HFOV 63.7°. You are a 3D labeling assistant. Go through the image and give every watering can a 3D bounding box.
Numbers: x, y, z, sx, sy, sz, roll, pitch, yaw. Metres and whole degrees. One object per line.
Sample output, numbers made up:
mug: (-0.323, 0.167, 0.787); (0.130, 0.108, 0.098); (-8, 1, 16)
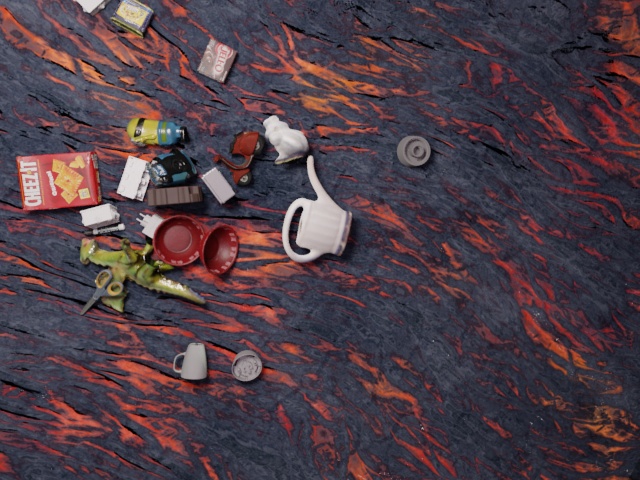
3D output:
watering can: (0.005, -0.085, 1.692); (0.224, 0.104, 0.347); (15, 93, -12)

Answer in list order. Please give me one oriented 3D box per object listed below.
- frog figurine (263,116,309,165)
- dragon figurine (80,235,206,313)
frog figurine: (-0.107, -0.328, 1.650); (0.138, 0.121, 0.159); (-16, 90, -41)
dragon figurine: (-0.584, 0.129, 1.625); (0.241, 0.124, 0.408); (-42, 99, 14)
